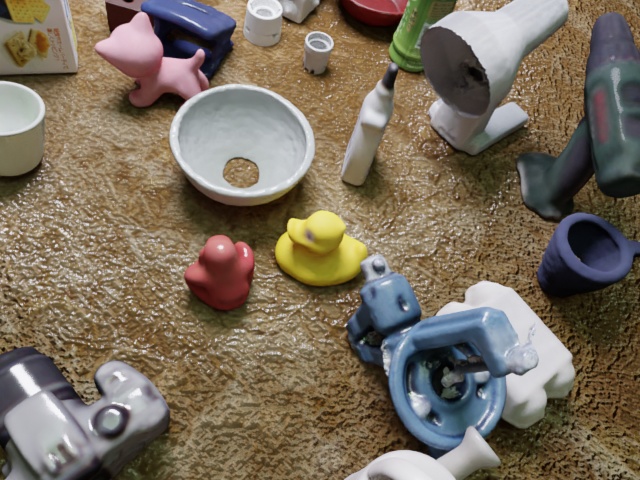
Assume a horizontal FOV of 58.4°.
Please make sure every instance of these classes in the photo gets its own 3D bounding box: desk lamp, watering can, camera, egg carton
[{"bbox_3d":[0.214,-0.215,0.737,0.204,0.213,0.117,-31,70,-26],"label":"desk lamp"},{"bbox_3d":[0.073,0.218,0.464,0.101,0.194,0.173,31,59,7],"label":"watering can"},{"bbox_3d":[-0.224,0.147,0.495,0.143,0.101,0.136,-37,73,-28],"label":"camera"},{"bbox_3d":[0.197,0.121,0.621,0.107,0.069,0.150,-31,71,-26],"label":"egg carton"}]

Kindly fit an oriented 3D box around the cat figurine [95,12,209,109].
[{"bbox_3d":[-0.202,-0.221,0.705,0.128,0.117,0.067,6,59,-9],"label":"cat figurine"}]

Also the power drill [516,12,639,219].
[{"bbox_3d":[0.331,-0.133,0.717,0.076,0.208,0.229,6,59,-9],"label":"power drill"}]

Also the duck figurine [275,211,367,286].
[{"bbox_3d":[0.006,0.002,0.639,0.104,0.086,0.077,10,58,-6],"label":"duck figurine"}]

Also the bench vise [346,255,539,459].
[{"bbox_3d":[0.096,0.098,0.524,0.207,0.219,0.122,42,61,13],"label":"bench vise"}]

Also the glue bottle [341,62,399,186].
[{"bbox_3d":[0.064,-0.143,0.685,0.037,0.173,0.078,16,58,-2],"label":"glue bottle"}]

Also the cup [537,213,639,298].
[{"bbox_3d":[0.316,0.028,0.687,0.118,0.095,0.091,-1,60,-13],"label":"cup"}]

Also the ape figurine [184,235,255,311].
[{"bbox_3d":[-0.102,0.027,0.597,0.078,0.092,0.076,-8,62,-17],"label":"ape figurine"}]

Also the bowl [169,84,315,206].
[{"bbox_3d":[-0.093,-0.101,0.684,0.167,0.074,0.167,6,59,-9],"label":"bowl"}]

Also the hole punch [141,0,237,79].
[{"bbox_3d":[-0.175,-0.289,0.767,0.108,0.091,0.101,22,58,1],"label":"hole punch"}]
